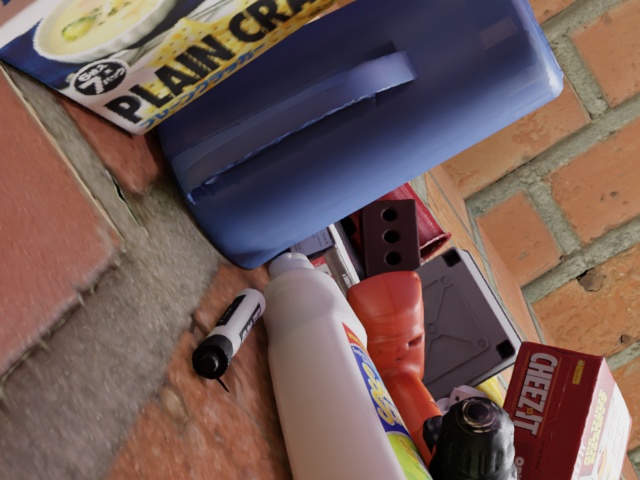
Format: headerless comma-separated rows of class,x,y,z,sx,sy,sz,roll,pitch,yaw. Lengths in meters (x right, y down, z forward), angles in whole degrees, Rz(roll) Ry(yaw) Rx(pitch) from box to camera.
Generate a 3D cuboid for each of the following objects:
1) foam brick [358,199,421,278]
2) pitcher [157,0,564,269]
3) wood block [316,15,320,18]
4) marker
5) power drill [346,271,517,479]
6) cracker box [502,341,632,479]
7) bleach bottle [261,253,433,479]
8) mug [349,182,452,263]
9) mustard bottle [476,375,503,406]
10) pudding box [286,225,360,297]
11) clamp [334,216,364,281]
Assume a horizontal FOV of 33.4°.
foam brick,0.064,0.007,0.988,0.051,0.053,0.078,89,-2,-66
pitcher,0.023,-0.087,0.677,0.145,0.243,0.149,50,21,-41
wood block,-0.064,-0.237,1.087,0.206,0.091,0.090,54,13,-21
marker,-0.048,0.049,0.579,0.020,0.020,0.121,57,11,-6
power drill,0.068,0.110,0.672,0.184,0.057,0.188,89,-14,-45
cracker box,0.189,0.189,0.853,0.213,0.072,0.164,44,60,-59
bleach bottle,0.009,0.093,0.603,0.102,0.068,0.251,50,12,-42
mug,0.069,-0.007,1.083,0.081,0.093,0.117,55,-20,12
mustard bottle,0.150,0.143,1.064,0.096,0.058,0.191,62,10,-13
pudding box,-0.005,0.001,0.804,0.090,0.039,0.113,63,3,-45
clamp,-0.008,-0.045,0.953,0.171,0.039,0.120,62,4,-13
